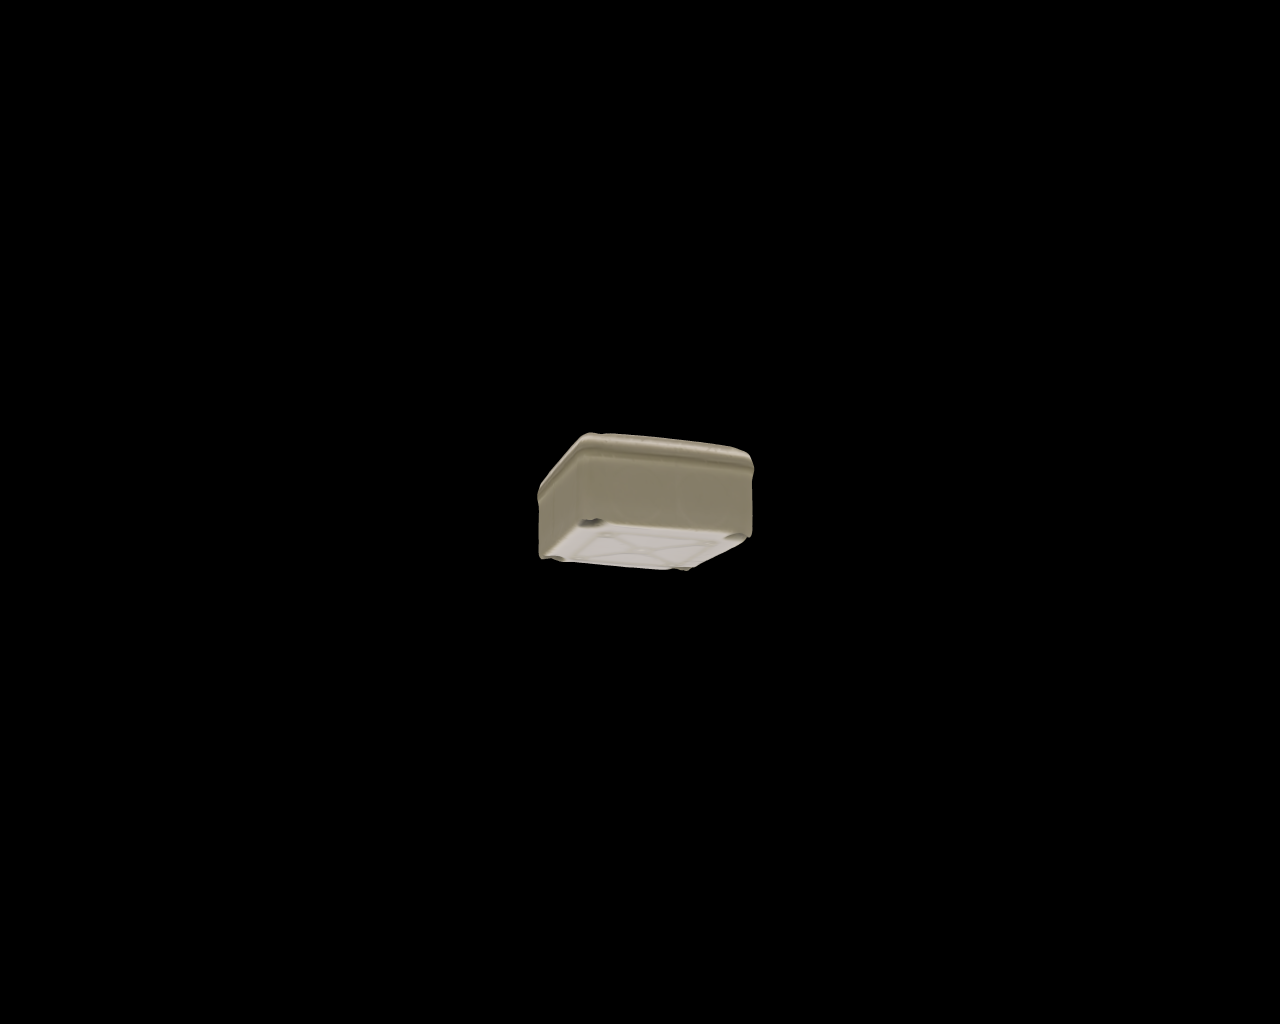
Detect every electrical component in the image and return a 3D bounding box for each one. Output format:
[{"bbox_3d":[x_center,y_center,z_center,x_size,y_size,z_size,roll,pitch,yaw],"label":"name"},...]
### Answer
[{"bbox_3d":[0.001,-0.003,0.650,0.109,0.056,0.108,6,-17,-19],"label":"electrical component"}]
